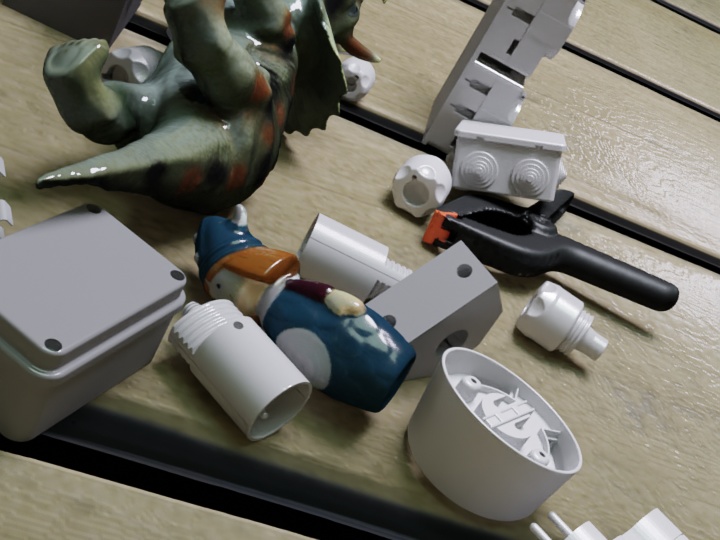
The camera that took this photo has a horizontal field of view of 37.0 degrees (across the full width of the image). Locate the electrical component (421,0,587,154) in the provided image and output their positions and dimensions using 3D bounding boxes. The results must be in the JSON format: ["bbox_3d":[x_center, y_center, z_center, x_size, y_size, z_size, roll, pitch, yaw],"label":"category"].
[{"bbox_3d":[0.130,-0.192,0.946,0.060,0.186,0.105,28,31,-5],"label":"electrical component"}]

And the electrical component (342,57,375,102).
[{"bbox_3d":[-0.003,-0.172,0.952,0.035,0.035,0.061,31,28,0],"label":"electrical component"}]

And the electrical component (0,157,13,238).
[{"bbox_3d":[-0.224,-0.052,0.554,0.078,0.063,0.121,58,5,-47],"label":"electrical component"}]

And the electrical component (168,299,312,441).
[{"bbox_3d":[-0.068,0.047,0.577,0.081,0.043,0.043,45,34,22],"label":"electrical component"}]

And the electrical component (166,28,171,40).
[{"bbox_3d":[-0.119,-0.204,0.876,0.058,0.057,0.078,4,40,-37],"label":"electrical component"}]

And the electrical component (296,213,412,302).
[{"bbox_3d":[0.000,0.000,0.701,0.081,0.043,0.043,26,32,-8],"label":"electrical component"}]

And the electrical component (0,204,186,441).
[{"bbox_3d":[-0.149,0.021,0.531,0.078,0.057,0.113,37,32,11],"label":"electrical component"}]

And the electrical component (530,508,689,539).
[{"bbox_3d":[0.121,0.159,0.570,0.138,0.052,0.073,-14,52,-49],"label":"electrical component"}]

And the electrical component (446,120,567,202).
[{"bbox_3d":[0.121,-0.090,0.886,0.100,0.048,0.099,9,14,7],"label":"electrical component"}]

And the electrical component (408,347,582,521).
[{"bbox_3d":[0.078,0.092,0.617,0.099,0.064,0.099,21,32,-14],"label":"electrical component"}]

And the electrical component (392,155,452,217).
[{"bbox_3d":[0.051,-0.070,0.845,0.043,0.043,0.062,32,30,2],"label":"electrical component"}]

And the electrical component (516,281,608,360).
[{"bbox_3d":[0.147,0.040,0.769,0.062,0.043,0.043,34,31,3],"label":"electrical component"}]

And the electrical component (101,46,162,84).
[{"bbox_3d":[-0.153,-0.139,0.770,0.043,0.043,0.062,40,31,15],"label":"electrical component"}]

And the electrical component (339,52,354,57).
[{"bbox_3d":[-0.067,-0.216,0.931,0.079,0.063,0.121,1,42,-39],"label":"electrical component"}]
